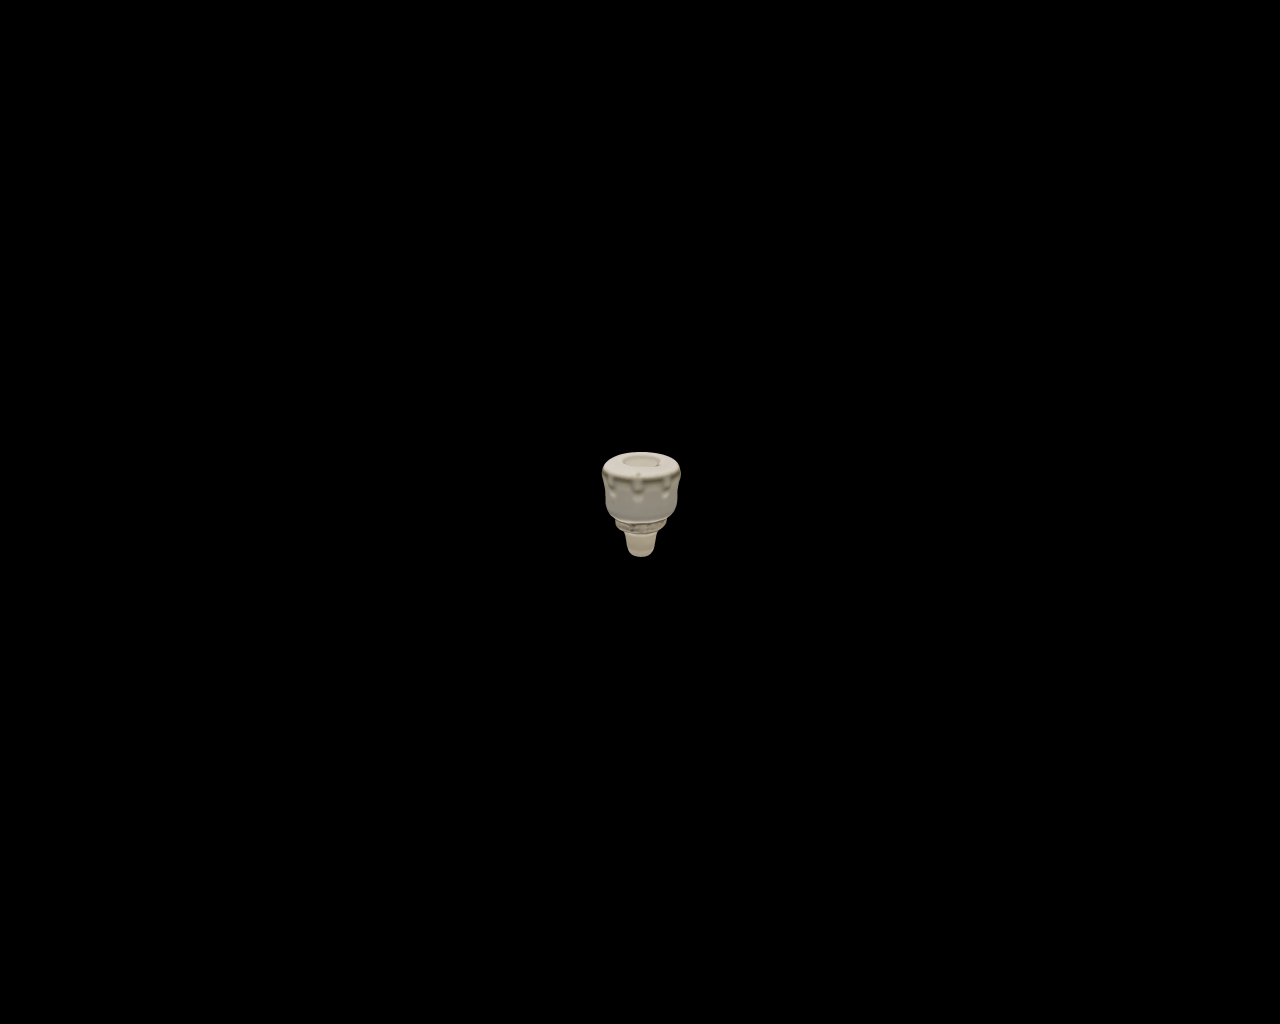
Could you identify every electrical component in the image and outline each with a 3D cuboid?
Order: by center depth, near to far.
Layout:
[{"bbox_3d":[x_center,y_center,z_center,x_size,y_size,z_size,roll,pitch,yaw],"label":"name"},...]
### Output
[{"bbox_3d":[0.001,-0.003,0.650,0.048,0.062,0.048,0,19,0],"label":"electrical component"}]
